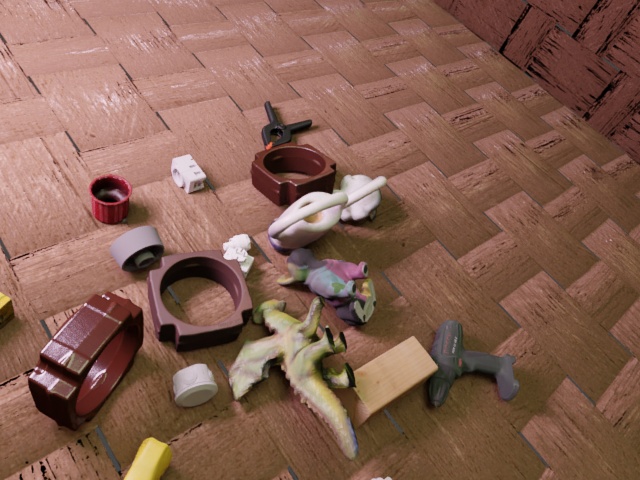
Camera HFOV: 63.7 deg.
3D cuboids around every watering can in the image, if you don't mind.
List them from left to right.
[{"bbox_3d":[0.004,-0.065,1.291,0.351,0.221,0.104,-24,83,-37],"label":"watering can"}]

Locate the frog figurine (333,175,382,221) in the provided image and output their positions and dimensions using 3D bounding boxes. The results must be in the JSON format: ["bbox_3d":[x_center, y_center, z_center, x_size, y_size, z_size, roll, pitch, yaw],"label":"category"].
[{"bbox_3d":[0.088,-0.118,1.436,0.160,0.121,0.139,-1,70,-37],"label":"frog figurine"}]

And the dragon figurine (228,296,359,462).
[{"bbox_3d":[-0.066,0.260,1.031,0.242,0.119,0.420,-20,40,10],"label":"dragon figurine"}]
